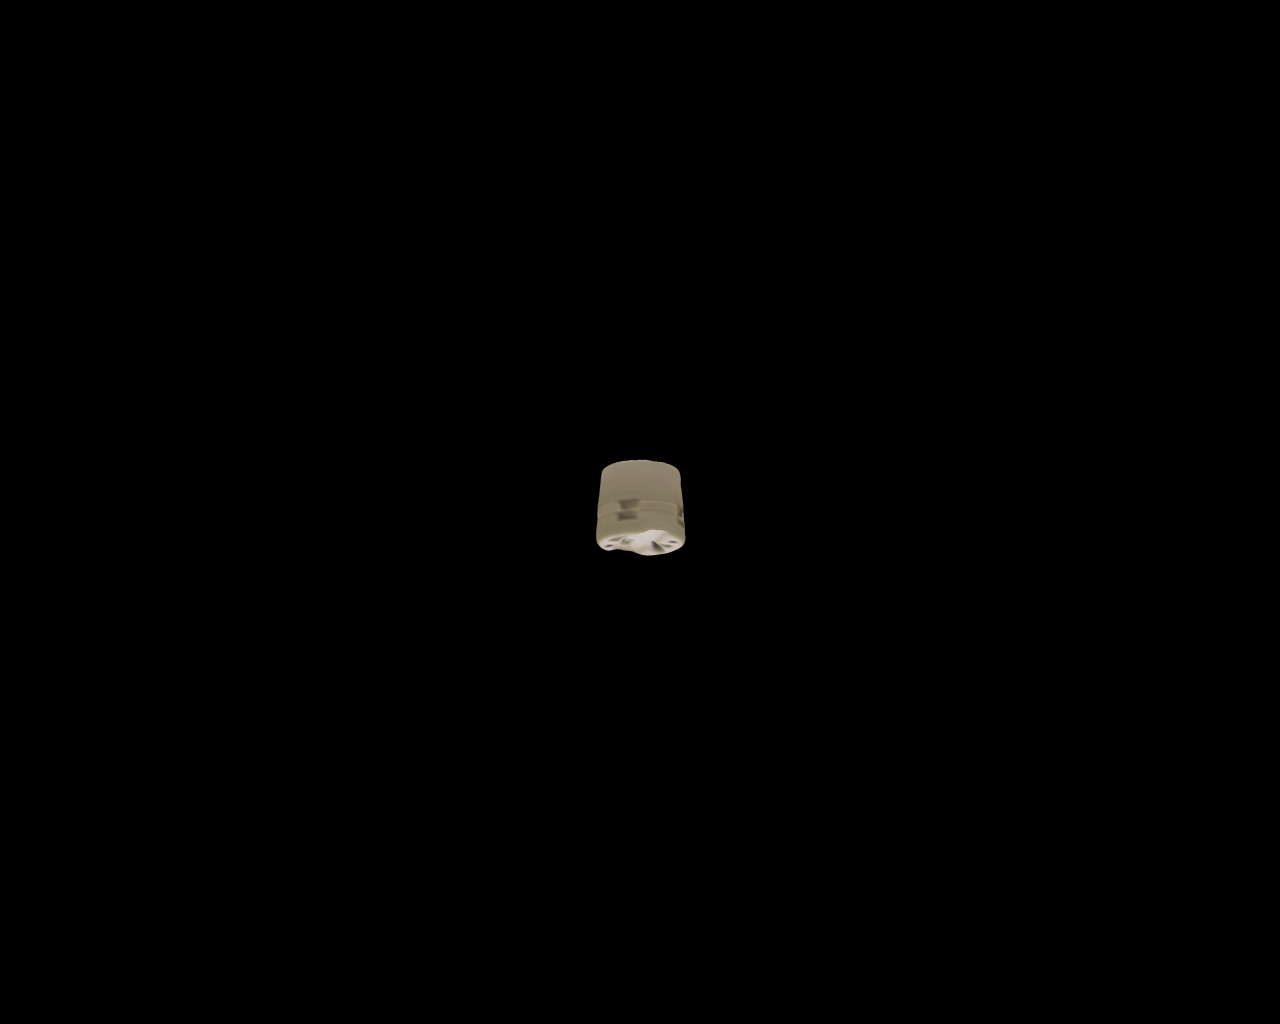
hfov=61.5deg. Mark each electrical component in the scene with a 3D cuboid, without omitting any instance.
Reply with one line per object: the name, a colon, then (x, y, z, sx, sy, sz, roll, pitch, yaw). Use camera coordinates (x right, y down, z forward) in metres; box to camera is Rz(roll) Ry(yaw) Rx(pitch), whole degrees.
electrical component: (0.001, -0.003, 0.650, 0.055, 0.047, 0.055, 0, -16, 0)
